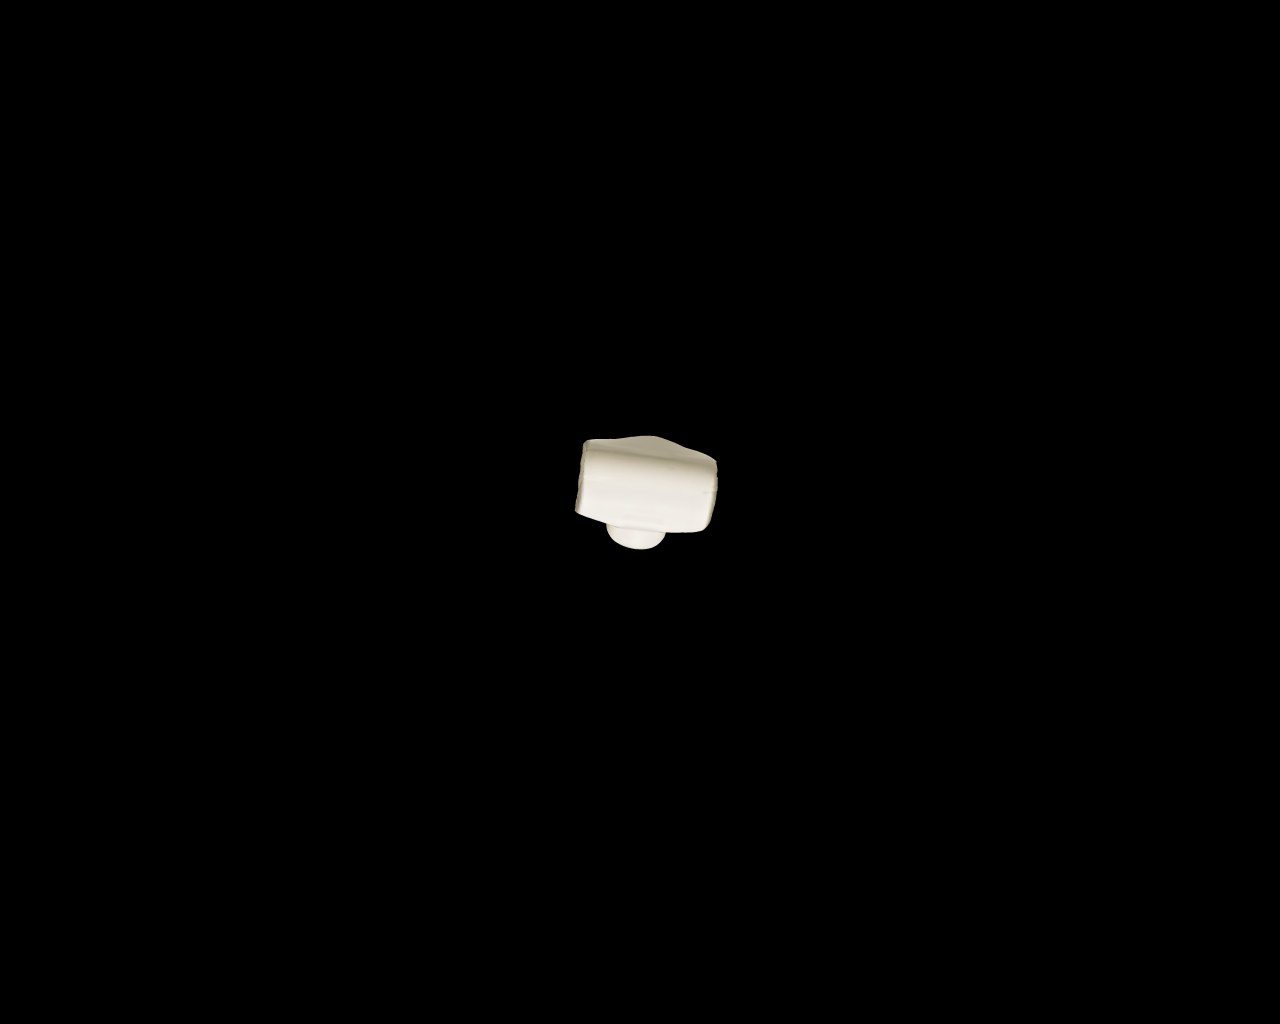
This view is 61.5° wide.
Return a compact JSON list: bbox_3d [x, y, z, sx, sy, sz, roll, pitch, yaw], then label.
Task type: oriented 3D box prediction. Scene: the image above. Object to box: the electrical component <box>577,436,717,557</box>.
[{"bbox_3d":[0.001,-0.003,0.650,0.077,0.079,0.043,7,40,-6],"label":"electrical component"}]
